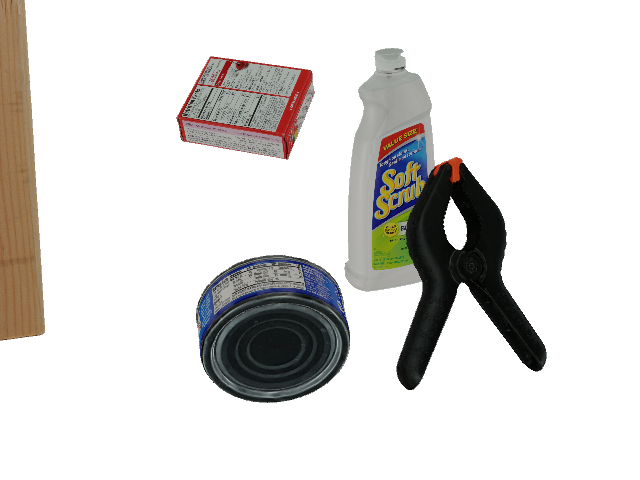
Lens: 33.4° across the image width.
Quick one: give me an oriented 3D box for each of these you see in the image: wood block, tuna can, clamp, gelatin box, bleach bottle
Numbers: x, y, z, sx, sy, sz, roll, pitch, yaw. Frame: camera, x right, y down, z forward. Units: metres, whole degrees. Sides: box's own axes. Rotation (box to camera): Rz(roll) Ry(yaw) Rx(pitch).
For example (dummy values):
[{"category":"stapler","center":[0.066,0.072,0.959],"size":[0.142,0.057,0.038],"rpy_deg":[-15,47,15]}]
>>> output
[{"category":"wood block","center":[-0.219,-0.049,0.630],"size":[0.090,0.206,0.090],"rpy_deg":[-6,25,-22]},{"category":"tuna can","center":[-0.026,0.052,0.602],"size":[0.086,0.086,0.034],"rpy_deg":[0,38,-10]},{"category":"clamp","center":[0.096,0.028,0.788],"size":[0.120,0.171,0.039],"rpy_deg":[-14,-4,-27]},{"category":"gelatin box","center":[-0.057,-0.103,0.825],"size":[0.089,0.073,0.030],"rpy_deg":[10,-37,14]},{"category":"bleach bottle","center":[0.071,-0.076,1.133],"size":[0.102,0.251,0.068],"rpy_deg":[-10,23,-14]}]
